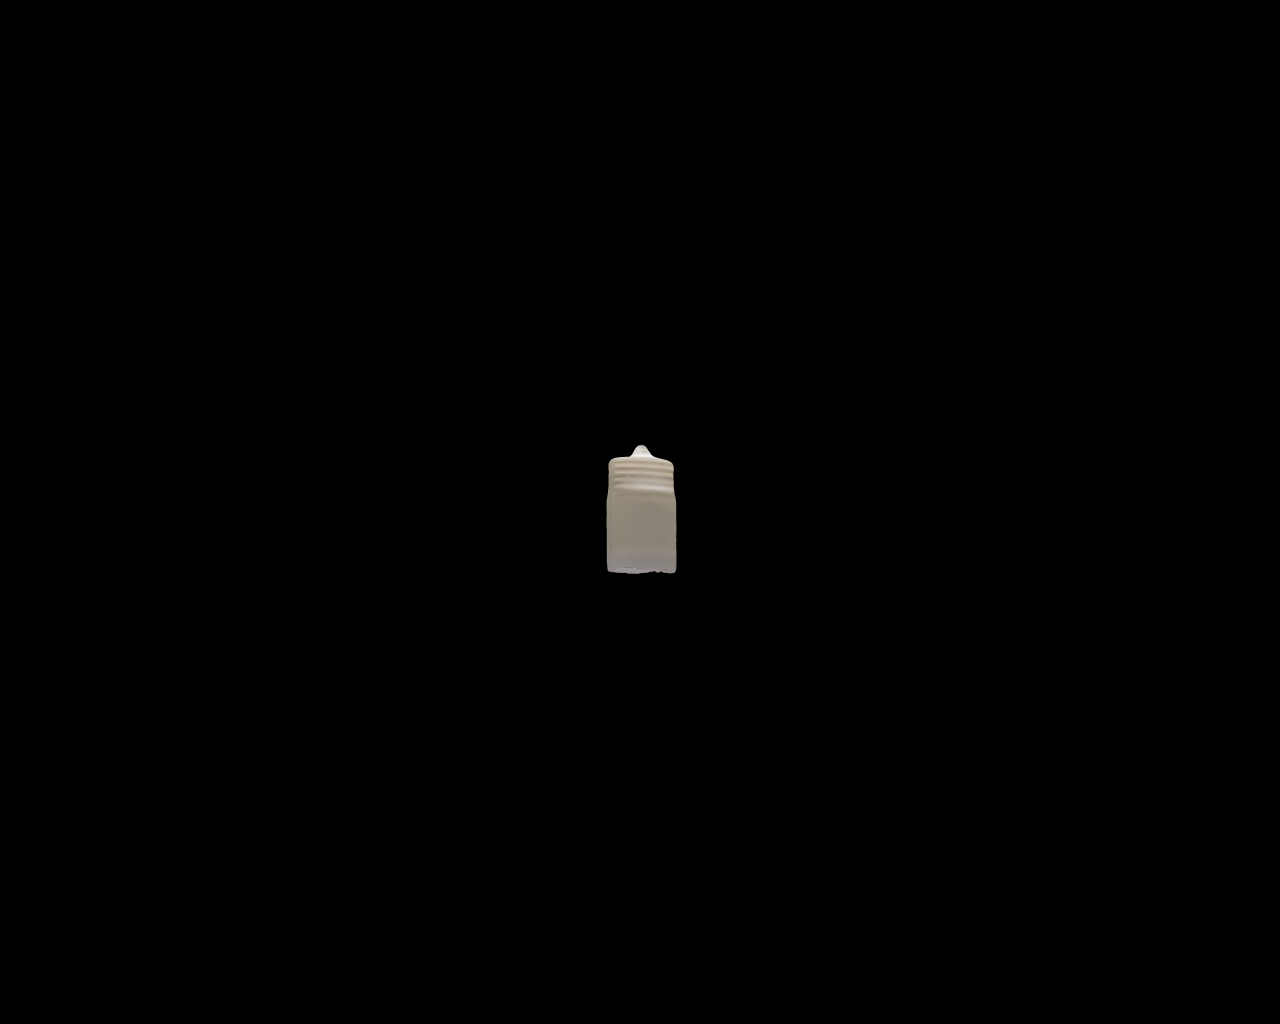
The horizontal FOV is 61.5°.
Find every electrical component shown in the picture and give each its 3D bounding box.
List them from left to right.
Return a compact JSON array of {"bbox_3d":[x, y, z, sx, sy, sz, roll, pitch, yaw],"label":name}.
[{"bbox_3d":[0.001,-0.003,0.650,0.043,0.081,0.043,0,-7,0],"label":"electrical component"}]
